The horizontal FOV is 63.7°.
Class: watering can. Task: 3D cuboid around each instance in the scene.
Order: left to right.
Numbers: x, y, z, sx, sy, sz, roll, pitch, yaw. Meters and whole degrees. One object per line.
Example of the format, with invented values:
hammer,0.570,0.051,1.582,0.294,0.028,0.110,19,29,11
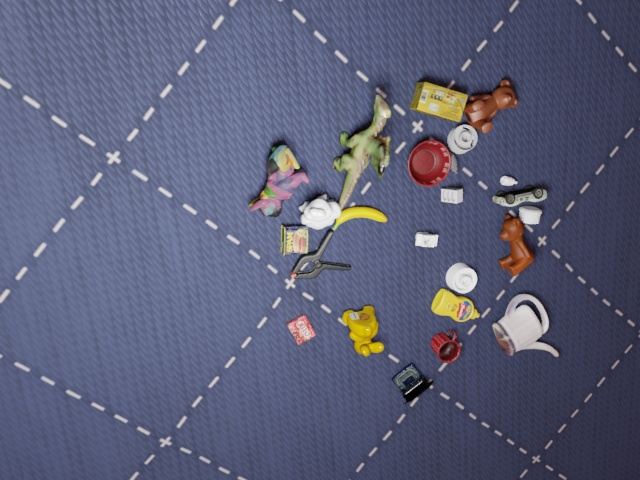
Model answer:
watering can,0.807,0.374,2.018,0.225,0.105,0.343,-31,108,-4

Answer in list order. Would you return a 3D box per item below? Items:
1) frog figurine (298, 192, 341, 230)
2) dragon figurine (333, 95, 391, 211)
frog figurine,0.005,-0.085,1.685,0.138,0.161,0.121,-9,108,-11
dragon figurine,0.143,-0.254,1.642,0.122,0.245,0.407,8,99,-20
